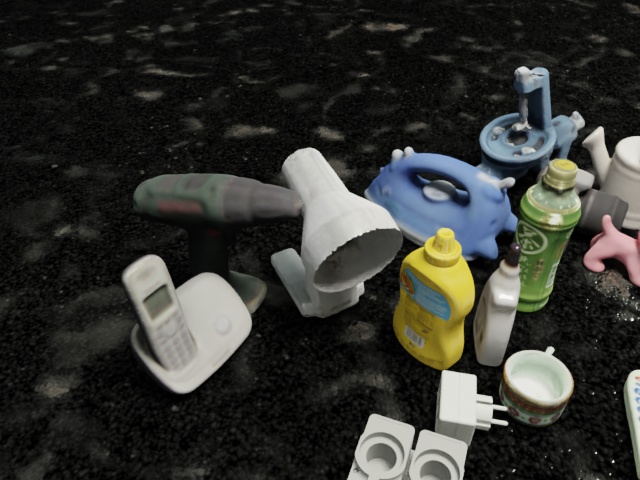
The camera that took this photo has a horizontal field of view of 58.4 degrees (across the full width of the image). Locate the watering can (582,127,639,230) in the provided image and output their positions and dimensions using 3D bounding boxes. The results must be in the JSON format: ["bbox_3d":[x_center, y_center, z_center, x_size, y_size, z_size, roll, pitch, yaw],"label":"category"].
[{"bbox_3d":[0.499,-0.122,0.889,0.172,0.194,0.101,10,42,11],"label":"watering can"}]

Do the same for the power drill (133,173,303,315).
[{"bbox_3d":[-0.125,0.001,0.743,0.229,0.208,0.076,13,43,15],"label":"power drill"}]

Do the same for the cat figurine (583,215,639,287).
[{"bbox_3d":[0.456,0.000,0.808,0.127,0.118,0.067,19,45,21],"label":"cat figurine"}]

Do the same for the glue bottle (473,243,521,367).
[{"bbox_3d":[0.217,0.071,0.687,0.037,0.173,0.078,5,42,7],"label":"glue bottle"}]

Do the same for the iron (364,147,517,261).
[{"bbox_3d":[0.176,-0.075,0.878,0.257,0.141,0.119,27,48,27],"label":"iron"}]

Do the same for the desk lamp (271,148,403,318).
[{"bbox_3d":[0.007,0.003,0.736,0.118,0.214,0.202,-19,45,-20],"label":"desk lamp"}]

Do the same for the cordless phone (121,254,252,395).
[{"bbox_3d":[-0.158,0.076,0.675,0.094,0.185,0.148,23,46,24],"label":"cordless phone"}]

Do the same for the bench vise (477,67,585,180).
[{"bbox_3d":[0.354,-0.200,0.960,0.208,0.220,0.121,-33,51,-32],"label":"bench vise"}]

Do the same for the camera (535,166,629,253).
[{"bbox_3d":[0.391,-0.048,0.877,0.136,0.101,0.143,20,45,22],"label":"camera"}]
